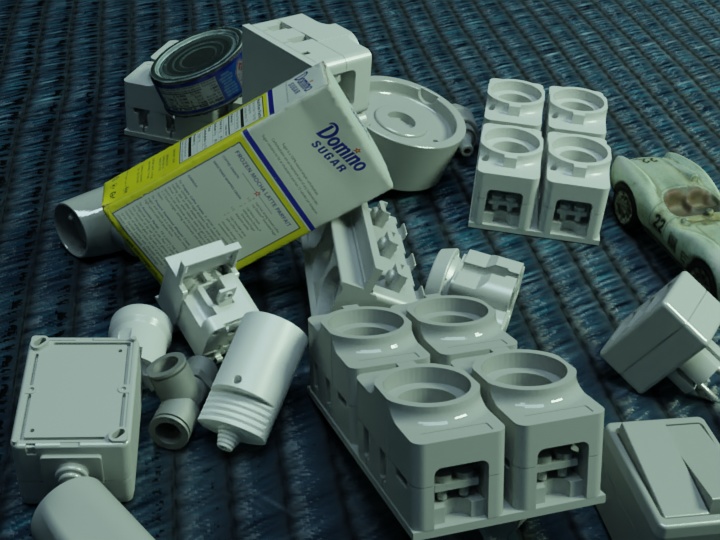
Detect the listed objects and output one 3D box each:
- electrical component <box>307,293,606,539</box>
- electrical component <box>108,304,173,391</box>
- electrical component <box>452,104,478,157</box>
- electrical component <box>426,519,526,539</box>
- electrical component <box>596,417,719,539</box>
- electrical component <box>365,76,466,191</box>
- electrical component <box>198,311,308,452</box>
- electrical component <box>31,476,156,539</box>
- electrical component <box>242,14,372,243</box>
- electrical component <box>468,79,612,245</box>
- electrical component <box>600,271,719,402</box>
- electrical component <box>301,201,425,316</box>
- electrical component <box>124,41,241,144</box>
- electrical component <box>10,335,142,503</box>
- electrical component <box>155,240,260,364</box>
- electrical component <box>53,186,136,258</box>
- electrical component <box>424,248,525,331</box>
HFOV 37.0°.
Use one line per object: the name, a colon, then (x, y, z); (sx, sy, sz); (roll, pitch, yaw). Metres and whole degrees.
electrical component: (0.045, 0.070, 0.608); (0.105, 0.060, 0.186); (-7, 19, -17)
electrical component: (-0.140, 0.051, 0.678); (0.040, 0.040, 0.046); (2, 39, -4)
electrical component: (0.090, -0.122, 0.969); (0.035, 0.035, 0.061); (-1, 37, -9)
electrical component: (0.071, 0.130, 0.586); (0.044, 0.044, 0.065); (27, 35, 29)
electrical component: (0.170, 0.121, 0.593); (0.062, 0.061, 0.096); (-2, 35, -11)
electrical component: (0.029, -0.110, 0.914); (0.108, 0.060, 0.108); (13, 37, -10)
electrical component: (-0.066, 0.070, 0.645); (0.043, 0.043, 0.081); (15, 63, 14)
electrical component: (-0.139, 0.149, 0.527); (0.079, 0.044, 0.077); (-25, 44, -36)
electrical component: (-0.041, -0.109, 0.828); (0.062, 0.150, 0.089); (-22, 42, -33)
electrical component: (0.156, -0.102, 0.924); (0.105, 0.060, 0.186); (8, 34, 5)
electrical component: (0.212, 0.054, 0.702); (0.077, 0.065, 0.047); (45, 43, 5)
electrical component: (0.000, 0.000, 0.747); (0.063, 0.078, 0.121); (19, 29, -19)
electrical component: (-0.105, -0.153, 0.967); (0.186, 0.060, 0.105); (12, 35, 11)
electrical component: (-0.157, 0.090, 0.603); (0.062, 0.061, 0.096); (0, 41, -7)
electrical component: (-0.098, 0.023, 0.699); (0.042, 0.081, 0.063); (-19, 64, -31)
electrical component: (-0.172, -0.035, 0.797); (0.079, 0.043, 0.077); (30, 41, 32)
electrical component: (0.076, 0.018, 0.739); (0.057, 0.058, 0.078); (17, 36, 12)
